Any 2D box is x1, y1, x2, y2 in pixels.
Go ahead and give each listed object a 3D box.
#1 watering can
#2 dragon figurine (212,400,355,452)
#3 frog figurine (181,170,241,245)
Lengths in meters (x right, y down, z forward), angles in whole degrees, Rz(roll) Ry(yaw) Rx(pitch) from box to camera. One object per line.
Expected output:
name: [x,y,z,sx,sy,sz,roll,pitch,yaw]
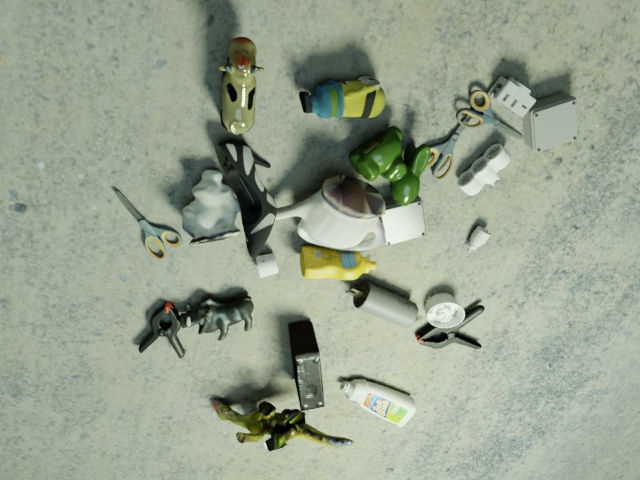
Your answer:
watering can: [0.004,-0.060,1.196,0.347,0.106,0.219,16,141,-15]
dragon figurine: [-0.119,0.538,1.498,0.410,0.240,0.124,17,74,-4]
frog figurine: [-0.251,-0.076,1.175,0.137,0.122,0.160,-12,85,7]
